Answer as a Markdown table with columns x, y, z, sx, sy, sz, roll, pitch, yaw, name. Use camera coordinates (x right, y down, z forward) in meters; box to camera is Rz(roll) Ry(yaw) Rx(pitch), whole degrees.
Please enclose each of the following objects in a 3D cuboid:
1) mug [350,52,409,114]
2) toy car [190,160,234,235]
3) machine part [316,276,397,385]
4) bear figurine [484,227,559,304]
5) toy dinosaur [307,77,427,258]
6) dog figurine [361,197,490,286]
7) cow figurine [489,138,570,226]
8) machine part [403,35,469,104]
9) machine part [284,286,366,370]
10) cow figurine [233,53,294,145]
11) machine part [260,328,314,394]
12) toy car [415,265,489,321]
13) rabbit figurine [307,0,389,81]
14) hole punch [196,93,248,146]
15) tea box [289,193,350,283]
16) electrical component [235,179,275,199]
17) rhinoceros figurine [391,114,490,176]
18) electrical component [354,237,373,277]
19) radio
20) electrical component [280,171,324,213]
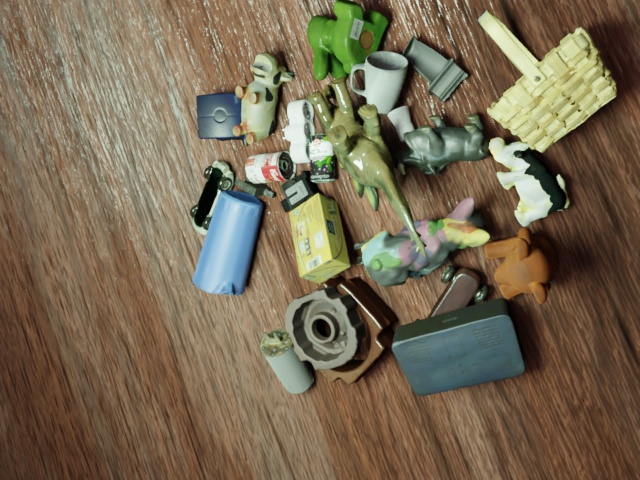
| x | y | z | sx | sy | sz | roll | pitch | yaw | name |
| --- | --- | --- | --- | --- | --- | --- | --- | --- | --- |
| 0.115 | -0.305 | 1.064 | 0.110 | 0.081 | 0.107 | -2 | 134 | -3 | mug |
| -0.276 | -0.107 | 1.379 | 0.074 | 0.056 | 0.201 | 38 | 114 | 29 | toy car |
| 0.056 | 0.197 | 1.192 | 0.201 | 0.087 | 0.201 | 46 | 118 | 17 | machine part |
| 0.340 | 0.051 | 0.922 | 0.132 | 0.196 | 0.120 | -25 | 87 | 34 | bear figurine |
| 0.086 | -0.163 | 1.033 | 0.105 | 0.198 | 0.472 | -26 | 47 | 4 | toy dinosaur |
| 0.208 | 0.002 | 1.017 | 0.219 | 0.191 | 0.108 | -34 | 72 | 47 | dog figurine |
| 0.369 | -0.117 | 0.954 | 0.098 | 0.068 | 0.167 | -25 | 87 | 27 | cow figurine |
| 0.215 | -0.334 | 1.040 | 0.139 | 0.039 | 0.084 | 50 | 125 | 15 | machine part |
| 0.011 | 0.185 | 1.135 | 0.180 | 0.056 | 0.179 | 5 | 101 | 31 | machine part |
| -0.127 | -0.326 | 1.225 | 0.086 | 0.127 | 0.194 | 28 | 125 | 27 | cow figurine |
| -0.073 | 0.282 | 1.242 | 0.079 | 0.079 | 0.242 | 11 | 141 | 31 | machine part |
| 0.254 | 0.141 | 1.075 | 0.089 | 0.053 | 0.202 | 27 | 114 | 5 | toy car |
| 0.040 | -0.410 | 1.116 | 0.170 | 0.121 | 0.159 | 31 | 121 | 45 | rabbit figurine |
| -0.236 | -0.299 | 1.307 | 0.116 | 0.092 | 0.142 | 0 | 94 | 29 | hole punch |
| -0.002 | -0.004 | 1.173 | 0.098 | 0.068 | 0.170 | -30 | 54 | 33 | tea box |
| -0.156 | -0.123 | 1.293 | 0.094 | 0.063 | 0.021 | 30 | 112 | 24 | electrical component |
| 0.228 | -0.178 | 1.030 | 0.190 | 0.073 | 0.112 | -5 | 121 | 23 | rhinoceros figurine |
| 0.124 | 0.035 | 1.151 | 0.102 | 0.045 | 0.078 | -17 | 59 | 31 | electrical component |
| 0.266 | 0.208 | 1.028 | 0.230 | 0.073 | 0.131 | -20 | 103 | 22 | radio |
| -0.054 | -0.103 | 1.241 | 0.119 | 0.048 | 0.075 | -26 | 82 | 31 | electrical component |
